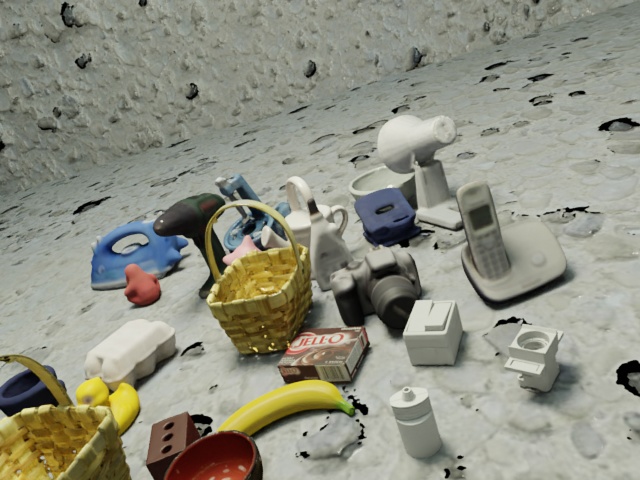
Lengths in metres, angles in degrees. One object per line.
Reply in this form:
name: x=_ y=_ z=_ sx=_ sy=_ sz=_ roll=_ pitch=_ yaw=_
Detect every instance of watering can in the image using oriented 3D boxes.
watering can: x=-0.027 y=-0.027 z=1.098 sx=0.100 sy=0.194 sz=0.173 roll=6 pitch=33 yaw=43

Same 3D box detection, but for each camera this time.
camera: x=0.093 y=0.078 z=0.895 sx=0.143 sy=0.101 sz=0.136 roll=-18 pitch=23 yaw=0

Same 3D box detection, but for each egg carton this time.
egg carton: x=-0.322 y=0.196 z=0.979 sx=0.107 sy=0.069 sz=0.150 roll=-1 pitch=29 yaw=35

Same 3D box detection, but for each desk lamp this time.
desk lamp: x=0.225 y=-0.151 z=1.165 sx=0.118 sy=0.214 sz=0.202 roll=-28 pitch=25 yaw=-22

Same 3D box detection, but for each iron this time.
iron: x=-0.455 y=0.026 z=1.364 sx=0.258 sy=0.142 sz=0.118 roll=-16 pitch=23 yaw=5

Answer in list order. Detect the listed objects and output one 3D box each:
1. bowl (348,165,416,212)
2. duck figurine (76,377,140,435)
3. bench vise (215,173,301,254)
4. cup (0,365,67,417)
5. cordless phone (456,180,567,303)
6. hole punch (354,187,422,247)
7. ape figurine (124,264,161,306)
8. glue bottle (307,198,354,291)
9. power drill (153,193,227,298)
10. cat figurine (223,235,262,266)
bowl: x=0.152 y=-0.111 z=1.307 sx=0.167 sy=0.075 sz=0.167 roll=-15 pitch=23 yaw=7
duck figurine: x=-0.325 y=0.244 z=0.852 sx=0.077 sy=0.086 sz=0.105 roll=-2 pitch=28 yaw=33
bench vise: x=-0.138 y=-0.054 z=1.208 sx=0.121 sy=0.220 sz=0.208 roll=-4 pitch=27 yaw=30
cup: x=-0.428 y=0.256 z=0.890 sx=0.117 sy=0.095 sz=0.092 roll=-10 pitch=25 yaw=19
cordless phone: x=0.277 y=-0.011 z=0.851 sx=0.147 sy=0.185 sz=0.094 roll=-22 pitch=24 yaw=-9
hole punch: x=0.136 y=-0.048 z=1.157 sx=0.109 sy=0.091 sz=0.101 roll=-22 pitch=23 yaw=-8
ape figurine: x=-0.388 y=0.092 z=1.230 sx=0.078 sy=0.092 sz=0.076 roll=-29 pitch=25 yaw=-24
glue bottle: x=0.009 y=0.004 z=1.030 sx=0.078 sy=0.173 sz=0.037 roll=-20 pitch=23 yaw=-4
power drill: x=-0.238 y=0.007 z=1.160 sx=0.075 sy=0.209 sz=0.230 roll=-10 pitch=24 yaw=18
cat figurine: x=-0.116 y=0.048 z=1.095 sx=0.127 sy=0.118 sz=0.067 roll=-2 pitch=28 yaw=33
